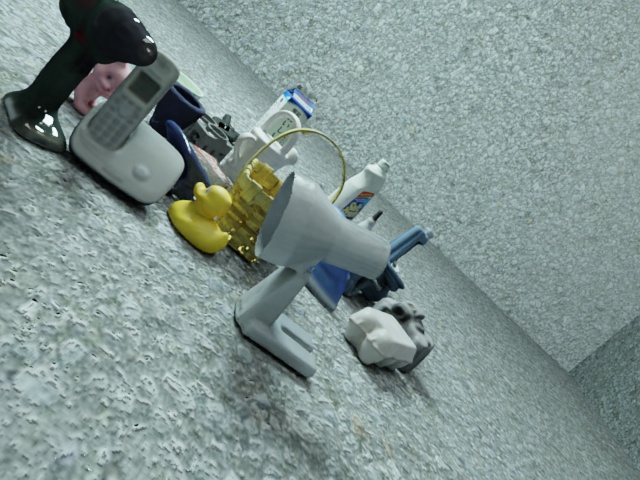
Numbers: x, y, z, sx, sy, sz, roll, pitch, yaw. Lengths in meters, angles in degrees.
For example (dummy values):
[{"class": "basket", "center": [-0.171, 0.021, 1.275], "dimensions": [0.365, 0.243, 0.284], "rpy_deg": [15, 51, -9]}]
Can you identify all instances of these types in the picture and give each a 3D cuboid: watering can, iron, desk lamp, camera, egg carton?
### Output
[{"class": "watering can", "center": [-0.115, -0.200, 1.259], "dimensions": [0.101, 0.194, 0.173], "rpy_deg": [46, 14, 7]}, {"class": "iron", "center": [0.010, 0.004, 1.134], "dimensions": [0.119, 0.141, 0.257], "rpy_deg": [27, 22, -51]}, {"class": "desk lamp", "center": [-0.022, 0.042, 0.775], "dimensions": [0.204, 0.213, 0.118], "rpy_deg": [40, 14, -20]}, {"class": "camera", "center": [0.182, 0.187, 1.182], "dimensions": [0.143, 0.100, 0.137], "rpy_deg": [52, 15, 28]}, {"class": "egg carton", "center": [0.112, 0.184, 1.054], "dimensions": [0.151, 0.069, 0.107], "rpy_deg": [26, 23, -54]}]

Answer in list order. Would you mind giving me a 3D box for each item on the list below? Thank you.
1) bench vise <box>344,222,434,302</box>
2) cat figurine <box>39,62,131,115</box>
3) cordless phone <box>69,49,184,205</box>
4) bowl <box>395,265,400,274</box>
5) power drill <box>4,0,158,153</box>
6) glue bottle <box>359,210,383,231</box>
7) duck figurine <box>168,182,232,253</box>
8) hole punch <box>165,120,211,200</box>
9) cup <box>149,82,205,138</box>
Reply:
[{"class": "bench vise", "center": [0.149, 0.047, 1.245], "dimensions": [0.121, 0.219, 0.208], "rpy_deg": [49, 14, 17]}, {"class": "cat figurine", "center": [-0.354, -0.263, 0.910], "dimensions": [0.128, 0.117, 0.067], "rpy_deg": [41, 14, -15]}, {"class": "cordless phone", "center": [-0.235, -0.154, 0.790], "dimensions": [0.148, 0.185, 0.094], "rpy_deg": [39, 14, -22]}, {"class": "bowl", "center": [0.122, 0.047, 1.477], "dimensions": [0.168, 0.074, 0.167], "rpy_deg": [42, 14, -12]}, {"class": "power drill", "center": [-0.306, -0.220, 0.730], "dimensions": [0.076, 0.208, 0.229], "rpy_deg": [27, 22, -52]}, {"class": "glue bottle", "center": [0.082, -0.006, 1.305], "dimensions": [0.037, 0.173, 0.078], "rpy_deg": [47, 14, 12]}, {"class": "duck figurine", "center": [-0.167, -0.040, 0.863], "dimensions": [0.104, 0.086, 0.078], "rpy_deg": [48, 14, 14]}, {"class": "hole punch", "center": [-0.226, -0.129, 0.943], "dimensions": [0.101, 0.091, 0.108], "rpy_deg": [26, 23, -53]}, {"class": "cup", "center": [-0.294, -0.252, 1.101], "dimensions": [0.118, 0.095, 0.091], "rpy_deg": [39, 15, -23]}]
